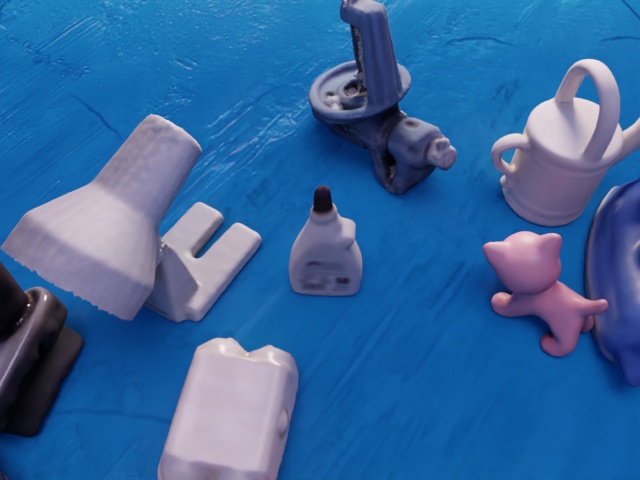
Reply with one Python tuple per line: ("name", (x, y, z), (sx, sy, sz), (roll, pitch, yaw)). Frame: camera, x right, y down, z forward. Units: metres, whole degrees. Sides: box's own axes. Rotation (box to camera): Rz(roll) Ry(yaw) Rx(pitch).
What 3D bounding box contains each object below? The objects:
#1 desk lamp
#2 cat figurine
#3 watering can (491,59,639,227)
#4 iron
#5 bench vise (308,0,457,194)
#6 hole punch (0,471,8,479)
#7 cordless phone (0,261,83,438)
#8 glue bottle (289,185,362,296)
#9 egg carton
("desk lamp", (-0.165, -0.003, 0.548), (0.117, 0.214, 0.203), (28, 62, 17))
("cat figurine", (0.223, 0.042, 0.573), (0.127, 0.118, 0.067), (37, 65, 21))
("watering can", (0.279, -0.111, 0.623), (0.173, 0.194, 0.100), (-24, 61, -14))
("iron", (0.346, 0.013, 0.576), (0.118, 0.141, 0.258), (3, 58, 3))
("bench vise", (0.077, -0.173, 0.648), (0.207, 0.220, 0.122), (26, 62, 16))
("hole punch", (-0.313, 0.230, 0.475), (0.108, 0.091, 0.101), (33, 64, 19))
("cordless phone", (-0.302, 0.091, 0.507), (0.094, 0.185, 0.147), (8, 58, 6))
("glue bottle", (0.005, 0.002, 0.567), (0.078, 0.173, 0.037), (3, 58, 3))
("egg carton", (-0.080, 0.166, 0.526), (0.107, 0.069, 0.150), (8, 58, 6))
